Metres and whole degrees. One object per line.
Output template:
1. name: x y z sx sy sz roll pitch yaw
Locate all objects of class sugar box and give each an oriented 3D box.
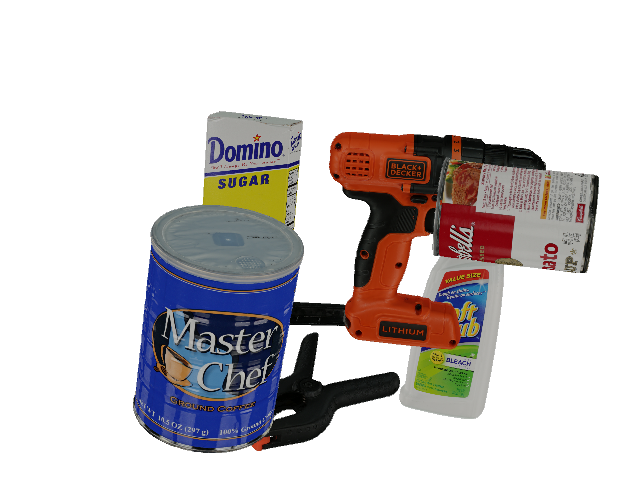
1. sugar box: -0.073 -0.039 1.094 0.093 0.176 0.048 8 16 16

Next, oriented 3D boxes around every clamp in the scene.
1. clamp: -0.088 0.091 1.254 0.210 0.036 0.164 13 23 27
2. clamp: -0.016 0.151 1.083 0.171 0.039 0.120 -23 34 -38

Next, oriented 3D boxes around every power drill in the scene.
1. power drill: 0.095 -0.001 0.934 0.184 0.188 0.057 6 17 5

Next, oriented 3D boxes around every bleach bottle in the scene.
1. bleach bottle: 0.155 0.073 1.220 0.103 0.251 0.068 9 14 16

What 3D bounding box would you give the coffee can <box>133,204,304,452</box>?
1. coffee can: -0.072 0.060 0.739 0.102 0.140 0.103 8 25 -4

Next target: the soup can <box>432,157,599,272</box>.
1. soup can: 0.131 -0.017 0.717 0.102 0.068 0.068 7 1 12
